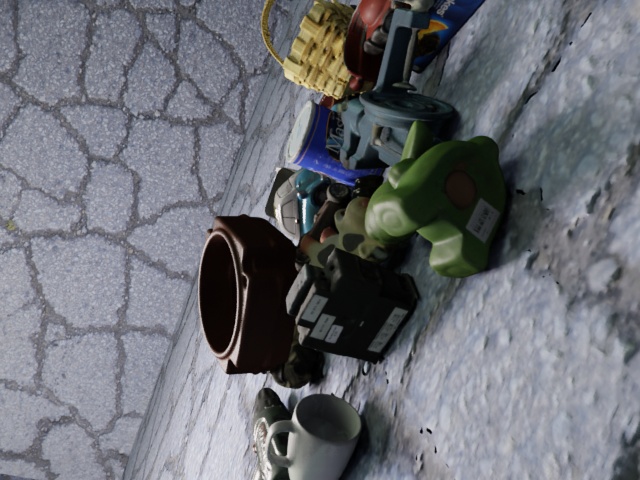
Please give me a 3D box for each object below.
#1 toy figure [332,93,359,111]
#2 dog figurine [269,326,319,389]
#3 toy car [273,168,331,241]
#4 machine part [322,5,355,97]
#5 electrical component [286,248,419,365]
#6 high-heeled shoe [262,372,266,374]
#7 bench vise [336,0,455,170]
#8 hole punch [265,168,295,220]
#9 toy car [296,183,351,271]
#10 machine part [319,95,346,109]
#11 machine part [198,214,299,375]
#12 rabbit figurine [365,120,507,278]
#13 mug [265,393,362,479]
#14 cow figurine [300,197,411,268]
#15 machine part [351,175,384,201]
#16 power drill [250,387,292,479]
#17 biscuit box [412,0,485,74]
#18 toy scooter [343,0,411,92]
[{"bbox_3d":[0.034,-0.193,0.989,0.180,0.082,0.089,-56,38,45],"label":"toy figure"},{"bbox_3d":[-0.053,0.152,0.899,0.172,0.121,0.190,54,-150,-72],"label":"dog figurine"},{"bbox_3d":[-0.032,-0.058,0.958,0.109,0.103,0.161,-106,16,-65],"label":"toy car"},{"bbox_3d":[0.059,-0.405,1.150,0.243,0.079,0.079,-59,21,32],"label":"machine part"},{"bbox_3d":[0.031,0.076,0.633,0.114,0.134,0.058,-61,21,24],"label":"electrical component"},{"bbox_3d":[-0.180,0.178,1.077,0.086,0.248,0.145,-37,37,-12],"label":"high-heeled shoe"},{"bbox_3d":[0.098,-0.196,0.708,0.224,0.129,0.240,-118,31,-57],"label":"bench vise"},{"bbox_3d":[-0.037,-0.079,1.115,0.116,0.092,0.142,27,96,42],"label":"hole punch"},{"bbox_3d":[-0.002,-0.003,0.839,0.089,0.053,0.202,93,-158,-54],"label":"toy car"},{"bbox_3d":[0.023,-0.245,1.128,0.179,0.056,0.179,-161,90,-74],"label":"machine part"},{"bbox_3d":[-0.111,0.076,0.780,0.201,0.087,0.201,38,120,56],"label":"machine part"},{"bbox_3d":[0.102,-0.049,0.571,0.170,0.121,0.159,-14,52,66],"label":"rabbit figurine"},{"bbox_3d":[-0.012,0.252,0.644,0.081,0.109,0.107,-127,45,-57],"label":"mug"},{"bbox_3d":[0.038,0.034,0.712,0.127,0.085,0.194,28,120,29],"label":"cow figurine"},{"bbox_3d":[0.065,-0.050,0.771,0.138,0.039,0.084,82,-154,-74],"label":"machine part"},{"bbox_3d":[-0.089,0.358,0.817,0.207,0.086,0.232,-63,20,-1],"label":"power drill"},{"bbox_3d":[0.170,-0.324,0.752,0.202,0.063,0.059,137,147,-57],"label":"biscuit box"},{"bbox_3d":[0.078,-0.294,0.774,0.184,0.075,0.135,145,139,-67],"label":"toy scooter"}]
